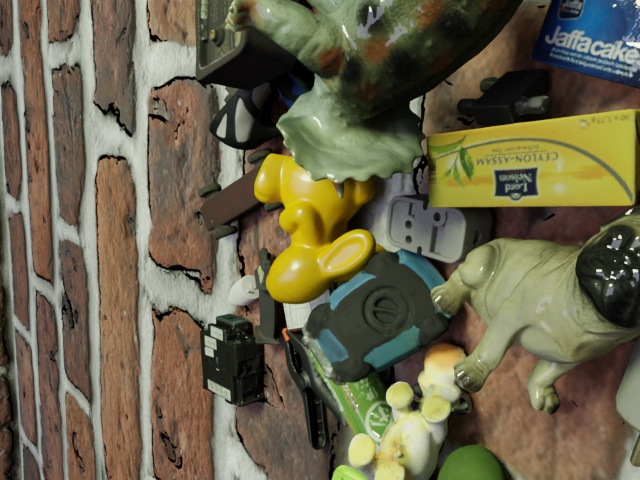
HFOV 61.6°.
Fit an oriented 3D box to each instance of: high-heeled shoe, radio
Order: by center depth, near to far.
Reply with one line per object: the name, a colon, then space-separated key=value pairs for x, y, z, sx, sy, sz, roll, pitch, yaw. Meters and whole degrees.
radio: x=-0.084 y=-0.291 z=0.599 sx=0.131 sy=0.073 sz=0.229 roll=-8 pitch=80 yaw=53
high-heeled shoe: x=-0.086 y=-0.231 z=0.698 sx=0.145 sy=0.086 sz=0.248 roll=9 pitch=122 yaw=14

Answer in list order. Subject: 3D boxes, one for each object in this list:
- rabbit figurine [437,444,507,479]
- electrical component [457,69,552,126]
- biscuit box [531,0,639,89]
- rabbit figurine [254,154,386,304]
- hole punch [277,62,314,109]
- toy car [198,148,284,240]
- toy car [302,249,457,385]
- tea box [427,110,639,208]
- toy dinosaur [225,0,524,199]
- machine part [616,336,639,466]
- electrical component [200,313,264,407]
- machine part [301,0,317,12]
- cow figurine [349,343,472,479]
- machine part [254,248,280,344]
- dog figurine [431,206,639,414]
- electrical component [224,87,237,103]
rabbit figurine: x=0.162 y=0.271 z=0.495 sx=0.170 sy=0.159 sz=0.121 roll=-136 pitch=43 yaw=-55
electrical component: x=0.171 y=-0.128 z=0.479 sx=0.094 sy=0.063 sz=0.021 roll=20 pitch=148 yaw=56
biscuit box: x=0.257 y=-0.131 z=0.378 sx=0.203 sy=0.059 sz=0.062 roll=36 pitch=121 yaw=40
rabbit figurine: x=-0.001 y=-0.002 z=0.644 sx=0.163 sy=0.121 sz=0.173 roll=16 pitch=82 yaw=19
hole punch: x=0.016 y=-0.142 z=0.617 sx=0.142 sy=0.116 sz=0.092 roll=57 pitch=141 yaw=27
toy car: x=-0.117 y=-0.066 z=0.820 sx=0.202 sy=0.053 sz=0.089 roll=-26 pitch=87 yaw=44
toy car: x=0.066 y=0.091 z=0.590 sx=0.109 sy=0.162 sz=0.102 roll=52 pitch=175 yaw=22
tea box: x=0.184 y=-0.062 z=0.443 sx=0.170 sy=0.098 sz=0.068 roll=4 pitch=99 yaw=47
toy dinosaur: x=0.075 y=-0.185 z=0.404 sx=0.192 sy=0.131 sz=0.405 roll=44 pitch=123 yaw=-9
machine part: x=0.273 y=0.059 z=0.374 sx=0.079 sy=0.079 sz=0.243 roll=27 pitch=114 yaw=44
electrical component: x=-0.146 y=0.192 z=0.885 sx=0.115 sy=0.058 sz=0.134 roll=9 pitch=101 yaw=46
machine part: x=0.069 y=-0.306 z=0.550 sx=0.201 sy=0.087 sz=0.201 roll=15 pitch=108 yaw=47
cow figurine: x=0.108 y=0.192 z=0.559 sx=0.068 sy=0.167 sz=0.098 roll=22 pitch=151 yaw=43
machine part: x=-0.079 y=0.086 z=0.795 sx=0.084 sy=0.039 sz=0.138 roll=-135 pitch=44 yaw=-68
dog figurine: x=0.191 y=0.023 z=0.416 sx=0.172 sy=0.121 sz=0.190 roll=-100 pitch=30 yaw=-41
electrical component: x=-0.100 y=-0.229 z=0.787 sx=0.078 sy=0.045 sz=0.102 roll=41 pitch=133 yaw=3
